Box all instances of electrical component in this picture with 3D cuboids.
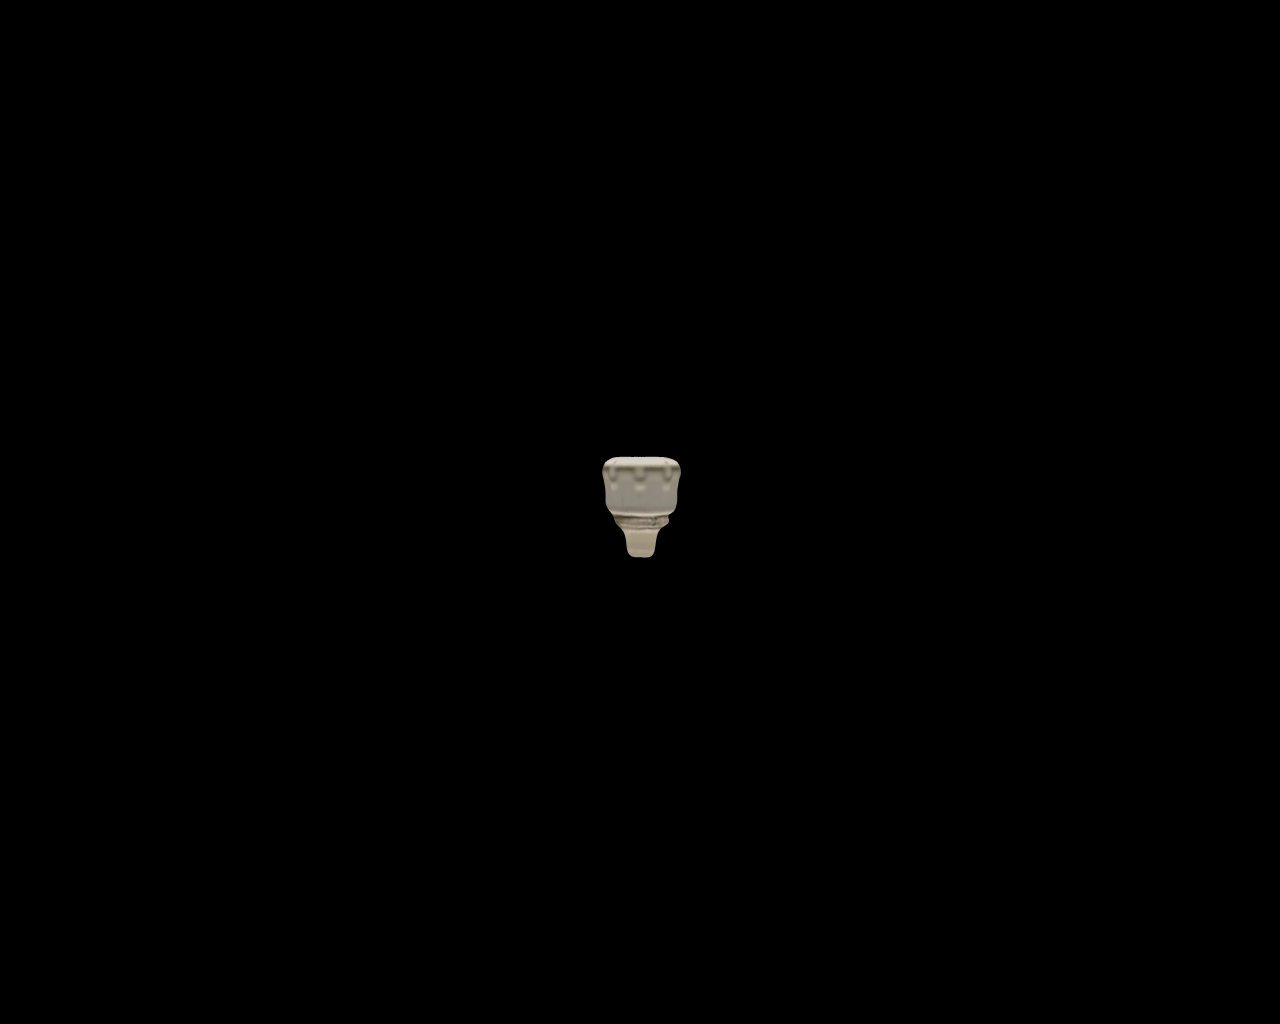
[{"bbox_3d":[0.001,-0.003,0.650,0.048,0.062,0.048,0,3,0],"label":"electrical component"}]
